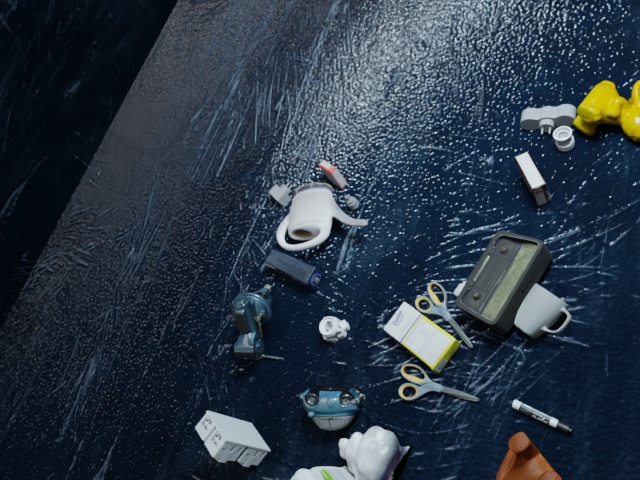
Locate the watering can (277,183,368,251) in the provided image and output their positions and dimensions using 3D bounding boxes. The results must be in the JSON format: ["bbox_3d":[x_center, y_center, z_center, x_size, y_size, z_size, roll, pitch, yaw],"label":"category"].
[{"bbox_3d":[0.005,-0.081,1.611,0.345,0.102,0.229,-16,54,32],"label":"watering can"}]

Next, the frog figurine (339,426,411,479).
[{"bbox_3d":[0.109,0.491,1.180,0.160,0.122,0.137,18,94,29],"label":"frog figurine"}]
